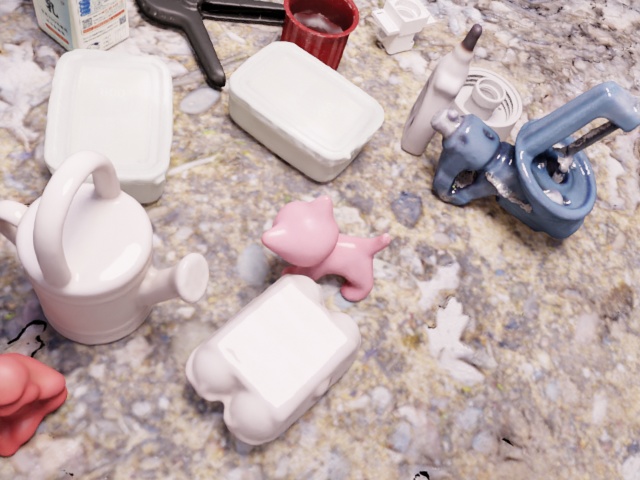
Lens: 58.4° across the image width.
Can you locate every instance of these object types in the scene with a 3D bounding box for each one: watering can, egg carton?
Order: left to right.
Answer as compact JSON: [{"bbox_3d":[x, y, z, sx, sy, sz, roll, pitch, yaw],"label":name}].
[{"bbox_3d":[-0.176,0.005,0.456,0.173,0.194,0.101,3,61,-14],"label":"watering can"},{"bbox_3d":[-0.037,0.103,0.513,0.107,0.069,0.150,43,60,11],"label":"egg carton"}]

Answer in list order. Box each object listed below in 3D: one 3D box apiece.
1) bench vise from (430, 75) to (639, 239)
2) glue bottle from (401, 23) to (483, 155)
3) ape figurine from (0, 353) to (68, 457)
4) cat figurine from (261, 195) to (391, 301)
[{"bbox_3d":[0.226,-0.092,0.605,0.207,0.219,0.121,10,60,-10],"label":"bench vise"},{"bbox_3d":[0.142,-0.176,0.656,0.037,0.173,0.078,21,58,-2],"label":"glue bottle"},{"bbox_3d":[-0.237,0.117,0.438,0.078,0.092,0.076,-10,65,-20],"label":"ape figurine"},{"bbox_3d":[0.005,0.002,0.552,0.128,0.117,0.067,8,60,-11],"label":"cat figurine"}]
